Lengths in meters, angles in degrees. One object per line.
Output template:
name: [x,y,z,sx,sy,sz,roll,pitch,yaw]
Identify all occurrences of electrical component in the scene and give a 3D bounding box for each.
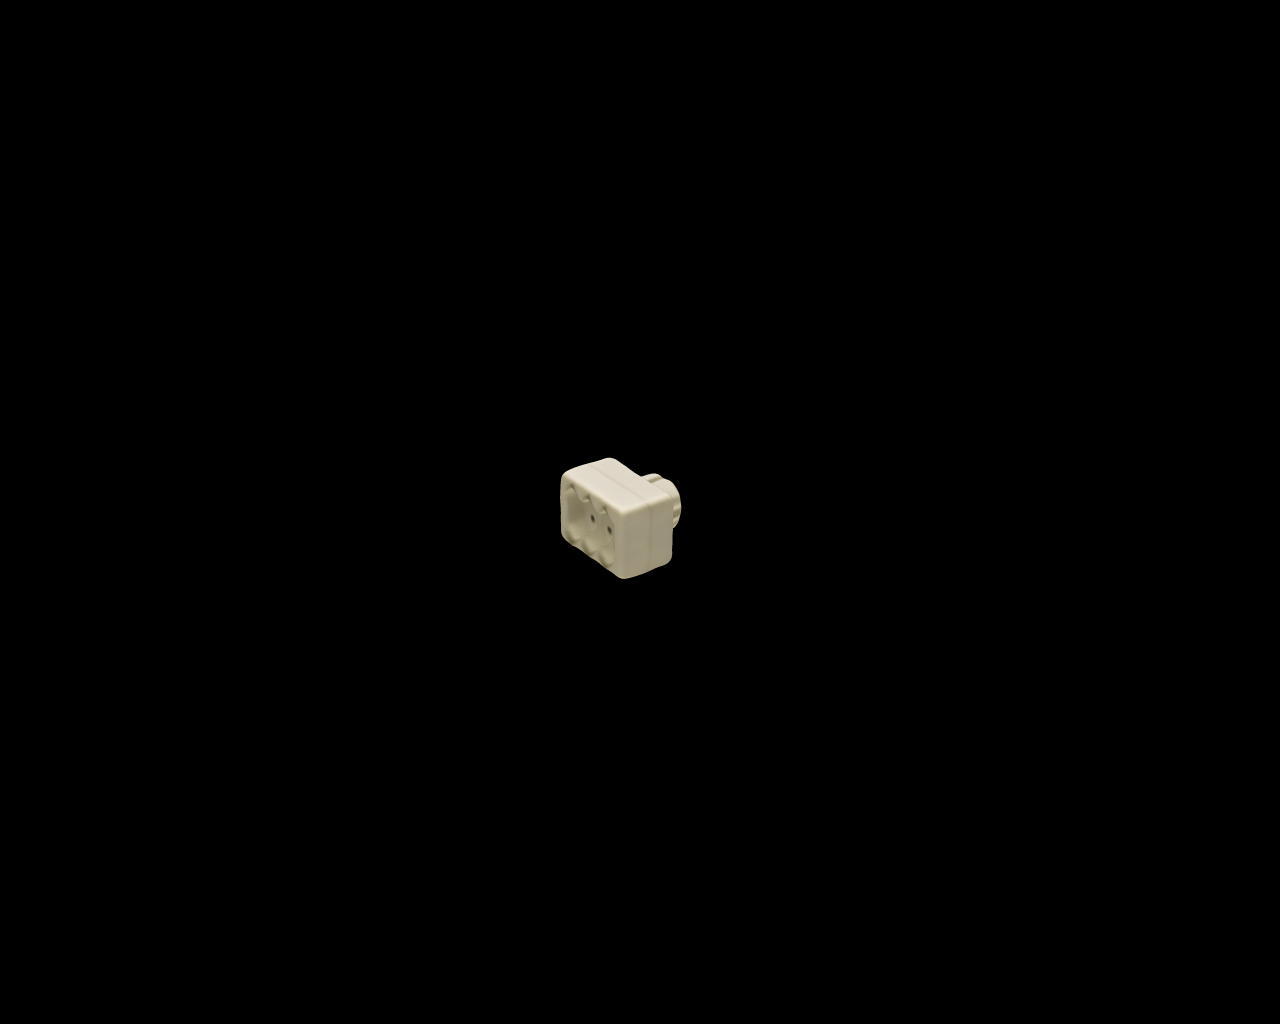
electrical component: [0.001,-0.003,0.650,0.077,0.047,0.066,-20,35,-31]
